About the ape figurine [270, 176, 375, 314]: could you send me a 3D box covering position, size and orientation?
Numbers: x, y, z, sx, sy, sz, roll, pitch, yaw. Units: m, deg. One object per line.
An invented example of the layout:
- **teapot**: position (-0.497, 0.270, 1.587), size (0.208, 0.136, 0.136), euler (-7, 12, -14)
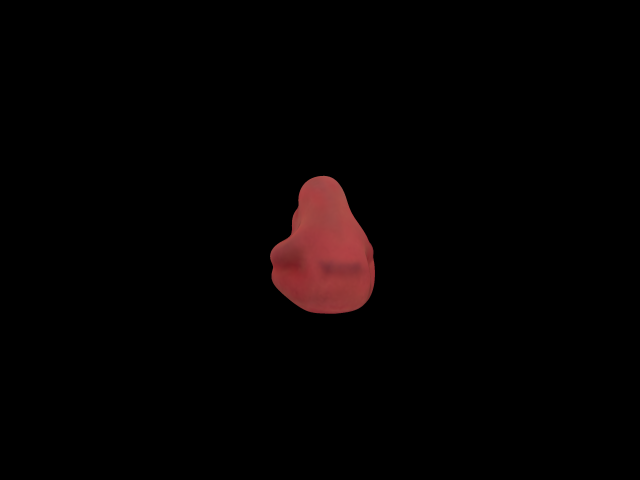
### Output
- **ape figurine**: position (0.004, 0.001, 0.400), size (0.078, 0.092, 0.076), euler (-1, 7, -11)
